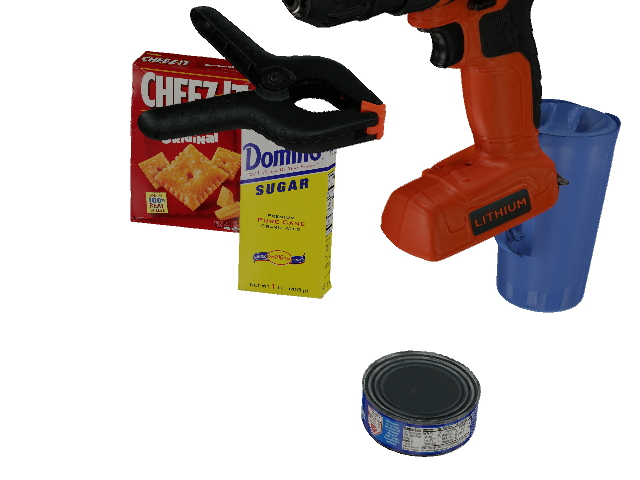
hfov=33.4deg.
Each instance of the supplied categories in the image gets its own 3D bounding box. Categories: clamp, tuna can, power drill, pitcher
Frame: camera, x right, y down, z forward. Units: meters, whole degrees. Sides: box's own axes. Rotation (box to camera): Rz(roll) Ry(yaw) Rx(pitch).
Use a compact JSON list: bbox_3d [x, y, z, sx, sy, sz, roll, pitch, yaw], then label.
[{"bbox_3d":[-0.036,-0.113,0.765,0.171,0.120,0.039,9,-25,1],"label":"clamp"},{"bbox_3d":[0.072,0.118,0.779,0.086,0.034,0.086,1,29,-1],"label":"tuna can"},{"bbox_3d":[0.066,-0.086,0.556,0.184,0.188,0.057,-22,37,-25],"label":"power drill"},{"bbox_3d":[0.268,-0.037,1.277,0.149,0.243,0.145,1,25,0],"label":"pitcher"}]

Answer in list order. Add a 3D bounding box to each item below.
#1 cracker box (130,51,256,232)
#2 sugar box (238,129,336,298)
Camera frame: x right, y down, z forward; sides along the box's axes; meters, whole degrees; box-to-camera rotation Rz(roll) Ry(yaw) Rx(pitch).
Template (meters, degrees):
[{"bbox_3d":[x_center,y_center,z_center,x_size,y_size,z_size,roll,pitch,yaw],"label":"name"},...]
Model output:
[{"bbox_3d":[-0.155,-0.122,1.359,0.164,0.214,0.072,7,23,4],"label":"cracker box"},{"bbox_3d":[-0.034,-0.034,1.084,0.093,0.176,0.048,5,16,12],"label":"sugar box"}]
